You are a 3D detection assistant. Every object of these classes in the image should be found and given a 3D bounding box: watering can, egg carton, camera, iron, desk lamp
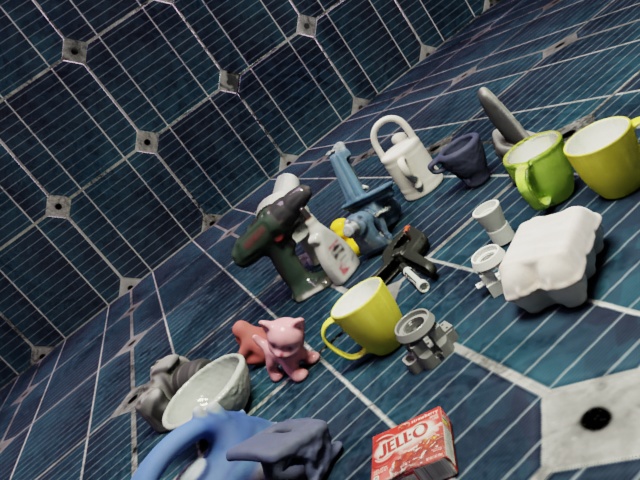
[{"bbox_3d":[0.187,-0.195,1.307,0.101,0.194,0.172,-37,16,-1],"label":"watering can"},{"bbox_3d":[0.286,0.021,0.705,0.107,0.069,0.150,-20,23,46],"label":"egg carton"},{"bbox_3d":[-0.268,0.275,1.094,0.136,0.101,0.143,-24,20,37],"label":"camera"},{"bbox_3d":[-0.159,0.295,0.730,0.118,0.141,0.259,-20,23,45],"label":"iron"},{"bbox_3d":[-0.044,-0.044,1.327,0.117,0.214,0.203,-29,17,24],"label":"desk lamp"}]

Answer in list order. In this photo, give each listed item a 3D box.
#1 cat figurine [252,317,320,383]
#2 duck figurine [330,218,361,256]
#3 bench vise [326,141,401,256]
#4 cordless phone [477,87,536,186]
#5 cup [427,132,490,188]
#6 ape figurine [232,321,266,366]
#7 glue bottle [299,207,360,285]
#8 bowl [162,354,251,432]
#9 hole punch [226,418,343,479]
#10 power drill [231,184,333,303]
[{"bbox_3d":[-0.063,0.169,0.934,0.127,0.118,0.067,-18,25,49],"label":"cat figurine"},{"bbox_3d":[0.062,-0.011,1.242,0.104,0.086,0.077,-28,18,26],"label":"duck figurine"},{"bbox_3d":[0.087,-0.093,1.178,0.121,0.220,0.207,-31,17,17],"label":"bench vise"},{"bbox_3d":[0.341,-0.207,1.029,0.094,0.185,0.147,-31,17,19],"label":"cordless phone"},{"bbox_3d":[0.283,-0.145,1.141,0.117,0.095,0.092,-30,17,20],"label":"cup"},{"bbox_3d":[-0.127,0.186,1.067,0.078,0.092,0.076,-43,17,-23],"label":"ape figurine"},{"bbox_3d":[0.011,0.004,1.148,0.037,0.173,0.078,-19,23,46],"label":"glue bottle"},{"bbox_3d":[-0.175,0.272,0.954,0.167,0.075,0.167,-33,16,11],"label":"bowl"},{"bbox_3d":[-0.045,0.255,0.699,0.108,0.091,0.101,-20,23,45],"label":"hole punch"},{"bbox_3d":[-0.062,0.018,1.195,0.229,0.209,0.075,-31,17,20],"label":"power drill"}]
